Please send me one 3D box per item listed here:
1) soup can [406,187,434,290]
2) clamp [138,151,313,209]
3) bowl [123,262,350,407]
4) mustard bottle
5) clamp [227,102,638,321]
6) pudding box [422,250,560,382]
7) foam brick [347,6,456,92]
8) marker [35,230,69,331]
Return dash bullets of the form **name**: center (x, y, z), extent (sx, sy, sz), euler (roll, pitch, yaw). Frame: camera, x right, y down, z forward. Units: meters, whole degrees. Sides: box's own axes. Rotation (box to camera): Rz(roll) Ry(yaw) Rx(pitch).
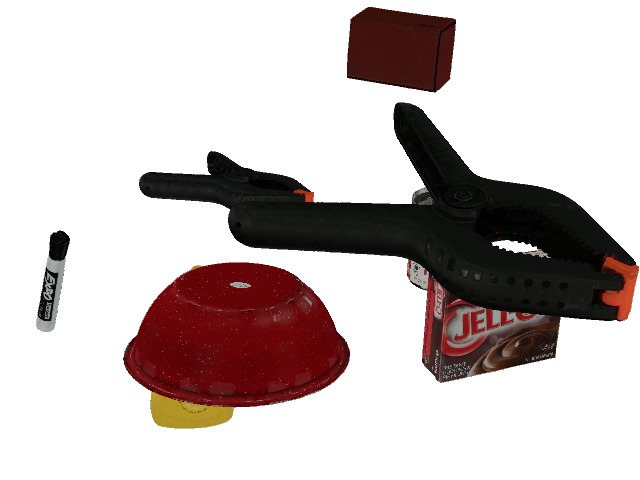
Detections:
- **soup can**: center (0.133, -0.002, 1.202), extent (0.068, 0.102, 0.068), euler (1, 29, -1)
- **clamp**: center (-0.088, -0.049, 1.035), extent (0.172, 0.039, 0.120), euler (17, 31, 38)
- **bowl**: center (-0.058, 0.056, 0.755), extent (0.162, 0.055, 0.162), euler (1, 19, -1)
- **mustard bottle**: center (-0.145, 0.121, 1.235), extent (0.096, 0.192, 0.058), euler (0, 19, -16)
- **clamp**: center (0.065, -0.007, 0.574), extent (0.164, 0.036, 0.210), euler (-30, 45, -33)
- **pudding box**: center (0.141, 0.060, 0.867), extent (0.113, 0.090, 0.039), euler (-11, 30, -21)
- **foam brick**: center (0.066, -0.157, 0.876), extent (0.078, 0.051, 0.053), euler (13, 26, 18)
- **marker**: center (-0.262, 0.040, 1.045), extent (0.020, 0.121, 0.020), euler (13, 35, -9)
